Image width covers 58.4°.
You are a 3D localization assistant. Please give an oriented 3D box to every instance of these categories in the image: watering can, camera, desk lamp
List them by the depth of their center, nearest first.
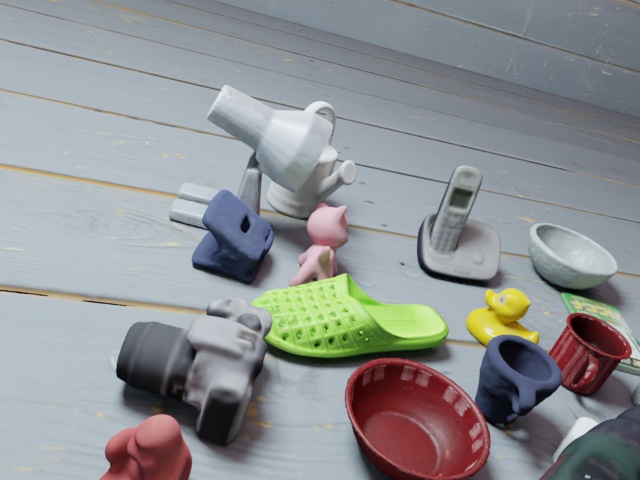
[{"bbox_3d":[-0.126,0.113,0.590,0.137,0.101,0.143,16,30,-4],"label":"camera"},{"bbox_3d":[-0.104,-0.114,0.864,0.203,0.213,0.118,14,30,-9],"label":"desk lamp"},{"bbox_3d":[-0.014,-0.140,0.979,0.172,0.194,0.101,24,30,9],"label":"watering can"}]

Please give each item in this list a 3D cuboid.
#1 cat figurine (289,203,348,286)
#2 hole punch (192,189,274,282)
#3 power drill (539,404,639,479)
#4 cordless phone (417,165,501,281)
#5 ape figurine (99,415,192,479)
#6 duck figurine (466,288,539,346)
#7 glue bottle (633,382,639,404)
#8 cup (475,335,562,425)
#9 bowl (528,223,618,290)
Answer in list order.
[{"bbox_3d":[0.008,0.003,0.831,0.067,0.118,0.128,17,30,-3],"label":"cat figurine"},{"bbox_3d":[-0.116,-0.010,0.808,0.101,0.091,0.108,18,30,-2],"label":"hole punch"},{"bbox_3d":[0.185,0.237,0.455,0.230,0.208,0.075,-13,42,-43],"label":"power drill"},{"bbox_3d":[0.250,-0.028,0.953,0.148,0.185,0.094,9,31,-16],"label":"cordless phone"},{"bbox_3d":[-0.140,0.181,0.478,0.076,0.092,0.077,-3,36,-33],"label":"ape figurine"},{"bbox_3d":[0.276,0.113,0.834,0.104,0.086,0.078,31,32,20],"label":"duck figurine"},{"bbox_3d":[0.505,0.175,0.776,0.078,0.173,0.037,25,30,11],"label":"glue bottle"},{"bbox_3d":[0.227,0.183,0.682,0.091,0.095,0.118,20,30,3],"label":"cup"},{"bbox_3d":[0.457,0.042,1.068,0.167,0.075,0.167,14,30,-8],"label":"bowl"}]
